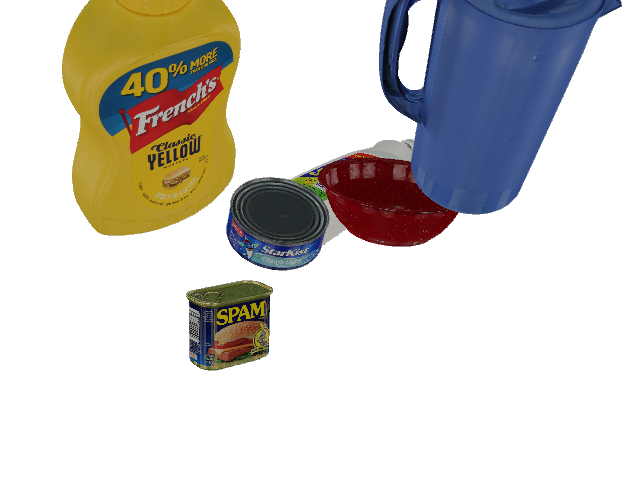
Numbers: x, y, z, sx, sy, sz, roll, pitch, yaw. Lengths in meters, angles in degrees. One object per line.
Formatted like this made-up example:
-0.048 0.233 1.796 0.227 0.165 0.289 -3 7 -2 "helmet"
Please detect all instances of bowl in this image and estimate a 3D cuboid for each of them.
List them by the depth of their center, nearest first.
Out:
0.075 -0.036 1.117 0.162 0.055 0.162 5 22 -2 "bowl"

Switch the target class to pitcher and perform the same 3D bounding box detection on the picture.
0.139 -0.138 0.926 0.149 0.243 0.144 37 55 21 "pitcher"

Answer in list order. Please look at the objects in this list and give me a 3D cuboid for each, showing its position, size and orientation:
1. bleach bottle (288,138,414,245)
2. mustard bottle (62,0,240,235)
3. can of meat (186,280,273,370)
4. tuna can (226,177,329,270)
0.033 -0.071 1.355 0.103 0.068 0.250 25 43 34 "bleach bottle"
-0.089 -0.086 0.574 0.096 0.058 0.192 -23 -31 -23 "mustard bottle"
-0.107 0.100 1.258 0.101 0.084 0.058 -10 19 -37 "can of meat"
-0.037 -0.014 0.915 0.086 0.034 0.086 9 41 -8 "tuna can"
